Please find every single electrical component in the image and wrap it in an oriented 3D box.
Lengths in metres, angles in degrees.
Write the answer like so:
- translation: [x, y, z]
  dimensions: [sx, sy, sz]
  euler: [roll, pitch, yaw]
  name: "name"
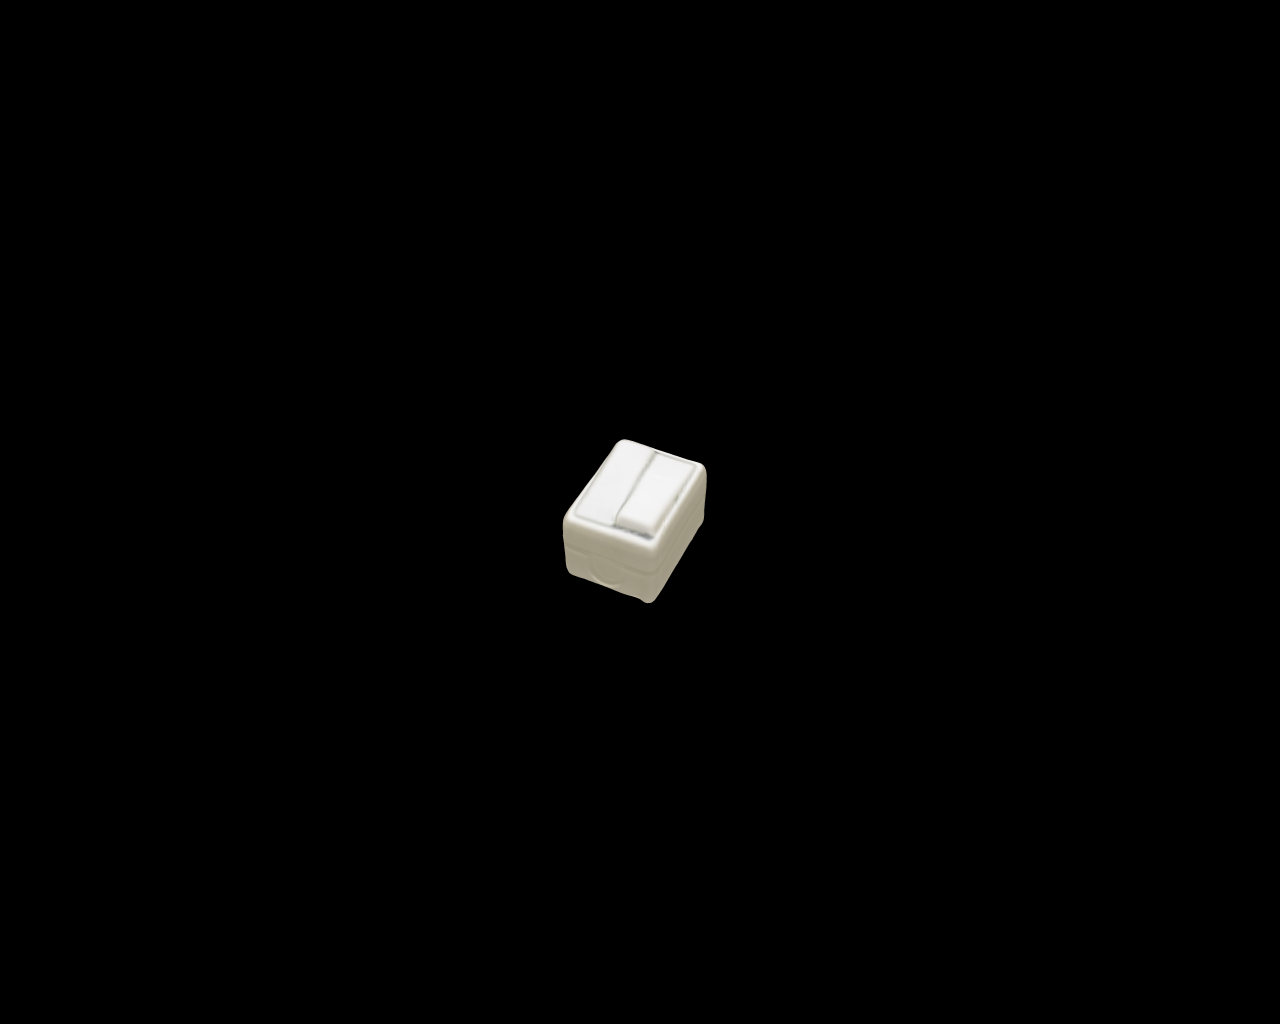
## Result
- translation: [0.001, -0.003, 0.650]
  dimensions: [0.062, 0.061, 0.096]
  euler: [20, 50, 17]
  name: "electrical component"
